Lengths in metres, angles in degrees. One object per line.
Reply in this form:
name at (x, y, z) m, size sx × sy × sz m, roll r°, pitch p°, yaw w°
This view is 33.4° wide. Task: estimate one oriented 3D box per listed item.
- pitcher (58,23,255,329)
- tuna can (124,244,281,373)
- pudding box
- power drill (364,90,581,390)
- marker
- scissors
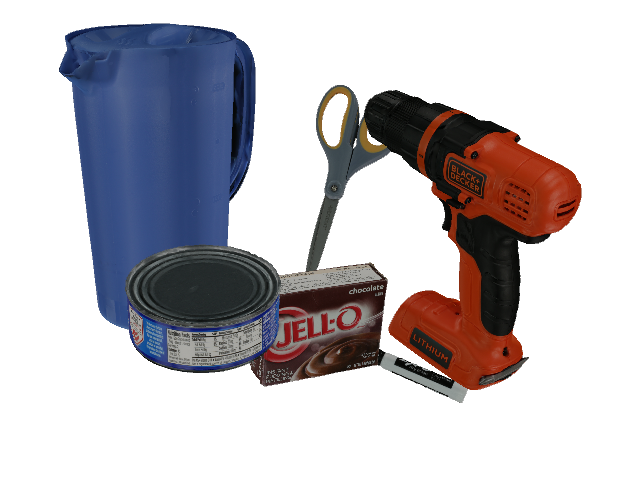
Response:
pitcher at (-0.126, -0.056, 0.880) m, size 0.149 × 0.243 × 0.145 m, roll -1°, pitch 20°, yaw -4°
tuna can at (-0.065, 0.037, 0.596) m, size 0.086 × 0.034 × 0.086 m, roll 2°, pitch 29°, yaw -1°
pudding box at (-0.002, 0.071, 0.919) m, size 0.113 × 0.090 × 0.039 m, roll -9°, pitch 32°, yaw -24°
power drill at (0.093, -0.001, 0.764) m, size 0.057 × 0.188 × 0.185 m, roll -21°, pitch 39°, yaw -32°
marker at (0.094, 0.136, 1.110) m, size 0.121 × 0.020 × 0.020 m, roll 23°, pitch 5°, yaw 12°
scissors at (0.033, -0.057, 1.053) m, size 0.096 × 0.202 × 0.016 m, roll 0°, pitch -13°, yaw 4°
